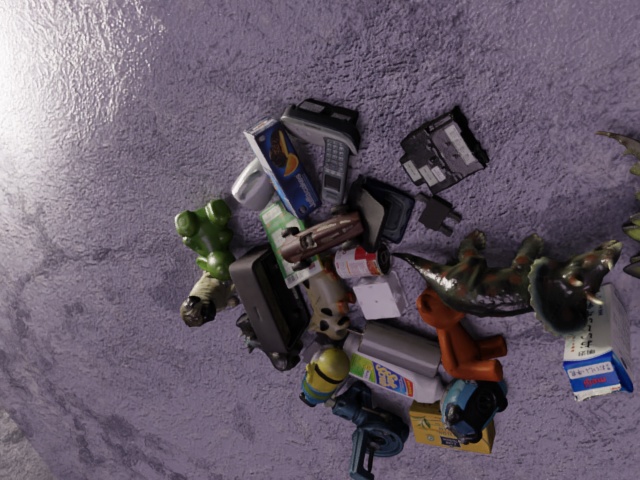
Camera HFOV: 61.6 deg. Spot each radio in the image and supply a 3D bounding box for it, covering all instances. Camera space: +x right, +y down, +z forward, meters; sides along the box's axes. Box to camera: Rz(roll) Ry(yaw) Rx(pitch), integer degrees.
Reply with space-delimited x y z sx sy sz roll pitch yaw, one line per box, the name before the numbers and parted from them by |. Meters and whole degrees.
radio | -0.107 0.127 1.208 0.073 0.131 0.229 -7 113 31

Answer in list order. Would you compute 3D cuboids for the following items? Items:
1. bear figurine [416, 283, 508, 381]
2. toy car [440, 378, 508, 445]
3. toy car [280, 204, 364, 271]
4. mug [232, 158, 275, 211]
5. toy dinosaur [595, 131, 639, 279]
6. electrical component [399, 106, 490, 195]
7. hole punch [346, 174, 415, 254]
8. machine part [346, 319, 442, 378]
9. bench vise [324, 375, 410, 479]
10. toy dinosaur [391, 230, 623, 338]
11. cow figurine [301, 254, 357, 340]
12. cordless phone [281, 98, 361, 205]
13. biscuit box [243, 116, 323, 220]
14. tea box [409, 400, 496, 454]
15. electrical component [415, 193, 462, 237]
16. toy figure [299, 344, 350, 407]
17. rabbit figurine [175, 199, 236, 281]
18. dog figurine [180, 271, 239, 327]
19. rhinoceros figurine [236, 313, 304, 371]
bear figurine | 0.270 0.166 1.035 0.132 0.120 0.195 -11 106 30
toy car | 0.303 0.333 1.105 0.109 0.161 0.103 45 160 -11
toy car | -0.002 -0.003 1.048 0.202 0.053 0.089 -23 77 39
mug | -0.128 -0.124 1.095 0.081 0.109 0.107 43 115 14
toy dinosaur | 0.566 0.027 0.797 0.199 0.105 0.471 -20 102 39
electrical component | 0.204 -0.148 0.923 0.134 0.058 0.114 -26 101 37
hole punch | 0.109 -0.051 1.026 0.116 0.092 0.142 46 139 37
machine part | 0.171 0.229 1.138 0.243 0.079 0.079 17 125 10
bench vise | 0.101 0.449 1.225 0.223 0.241 0.129 36 127 -15
toy dinosaur | 0.291 0.076 0.919 0.405 0.192 0.131 -5 113 30
cow figurine | 0.010 0.133 1.177 0.127 0.085 0.194 -12 108 35
cordless phone | 0.000 -0.160 1.016 0.147 0.089 0.184 20 130 17
biscuit box | -0.068 -0.136 1.038 0.059 0.063 0.202 37 160 54
tea box | 0.292 0.402 1.188 0.170 0.068 0.098 -4 115 30
electrical component | 0.213 -0.048 0.998 0.094 0.021 0.063 33 128 9
toy figure | 0.011 0.306 1.201 0.089 0.082 0.180 23 126 7
rabbit figurine | -0.245 0.021 1.208 0.170 0.121 0.159 65 159 13
dog figurine | -0.284 0.153 1.285 0.121 0.190 0.172 38 130 5
rhinoceros figurine | -0.126 0.244 1.298 0.191 0.112 0.073 38 137 30
